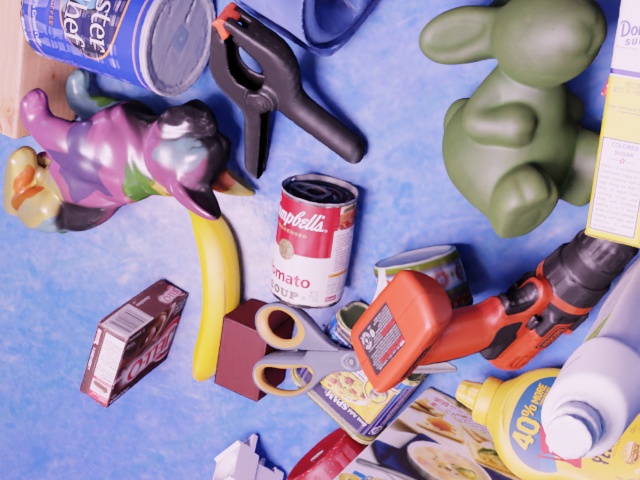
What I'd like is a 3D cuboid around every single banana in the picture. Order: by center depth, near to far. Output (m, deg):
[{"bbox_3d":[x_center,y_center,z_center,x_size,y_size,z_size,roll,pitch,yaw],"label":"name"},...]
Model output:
[{"bbox_3d":[-0.104,0.054,1.037,0.070,0.037,0.198,25,120,56],"label":"banana"}]

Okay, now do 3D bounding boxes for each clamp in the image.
[{"bbox_3d":[-0.050,-0.119,0.911,0.120,0.039,0.171,-19,120,33],"label":"clamp"}]

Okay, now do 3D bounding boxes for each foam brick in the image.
[{"bbox_3d":[-0.063,0.104,1.017,0.051,0.052,0.078,21,117,23],"label":"foam brick"}]

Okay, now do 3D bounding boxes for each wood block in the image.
[{"bbox_3d":[-0.283,-0.214,1.013,0.091,0.090,0.206,23,118,22],"label":"wood block"}]

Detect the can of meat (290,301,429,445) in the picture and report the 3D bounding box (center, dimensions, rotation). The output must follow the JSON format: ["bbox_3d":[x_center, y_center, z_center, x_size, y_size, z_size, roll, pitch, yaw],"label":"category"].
[{"bbox_3d":[0.037,0.118,0.960,0.102,0.057,0.084,42,122,12],"label":"can of meat"}]

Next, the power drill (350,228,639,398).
[{"bbox_3d":[0.130,0.049,0.794,0.185,0.187,0.057,-58,48,44],"label":"power drill"}]

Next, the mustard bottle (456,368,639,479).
[{"bbox_3d":[0.199,0.156,0.859,0.192,0.058,0.096,20,75,25],"label":"mustard bottle"}]

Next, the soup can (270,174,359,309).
[{"bbox_3d":[-0.006,0.001,0.937,0.069,0.068,0.102,20,117,24],"label":"soup can"}]

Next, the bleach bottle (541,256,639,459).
[{"bbox_3d":[0.203,0.085,0.729,0.068,0.250,0.103,34,121,16],"label":"bleach bottle"}]

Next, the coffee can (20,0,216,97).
[{"bbox_3d":[-0.179,-0.195,0.948,0.140,0.102,0.103,20,116,24],"label":"coffee can"}]

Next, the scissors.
[{"bbox_3d":[0.018,0.087,0.919,0.202,0.016,0.096,-18,89,34],"label":"scissors"}]

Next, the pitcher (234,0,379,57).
[{"bbox_3d":[-0.062,-0.255,0.852,0.243,0.144,0.149,33,109,21],"label":"pitcher"}]

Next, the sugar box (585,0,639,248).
[{"bbox_3d":[0.222,-0.093,0.712,0.048,0.093,0.176,17,116,27],"label":"sugar box"}]

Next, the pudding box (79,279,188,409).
[{"bbox_3d":[-0.182,0.100,1.052,0.039,0.113,0.090,29,121,15],"label":"pudding box"}]

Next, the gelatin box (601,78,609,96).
[{"bbox_3d":[0.254,-0.128,0.757,0.073,0.030,0.089,32,121,20],"label":"gelatin box"}]

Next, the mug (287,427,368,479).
[{"bbox_3d":[0.022,0.226,0.989,0.093,0.117,0.081,-41,92,-9],"label":"mug"}]
